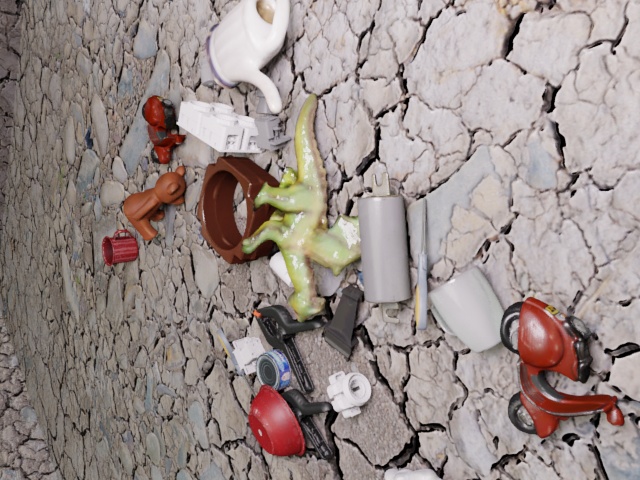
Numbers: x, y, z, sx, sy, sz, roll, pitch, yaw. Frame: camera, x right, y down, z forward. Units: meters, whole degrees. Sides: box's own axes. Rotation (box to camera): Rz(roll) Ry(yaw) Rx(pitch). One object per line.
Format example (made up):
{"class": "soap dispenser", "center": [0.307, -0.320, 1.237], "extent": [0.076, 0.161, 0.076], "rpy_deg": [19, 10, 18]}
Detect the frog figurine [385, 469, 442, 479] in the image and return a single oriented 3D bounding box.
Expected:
{"class": "frog figurine", "center": [0.166, 0.427, 0.808], "extent": [0.159, 0.123, 0.137], "rpy_deg": [179, 75, -83]}

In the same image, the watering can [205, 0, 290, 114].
{"class": "watering can", "center": [-0.138, -0.366, 1.008], "extent": [0.222, 0.103, 0.353], "rpy_deg": [-21, 61, 44]}

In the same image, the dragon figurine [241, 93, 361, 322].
{"class": "dragon figurine", "center": [0.003, -0.047, 0.937], "extent": [0.244, 0.122, 0.408], "rpy_deg": [23, 98, 24]}
